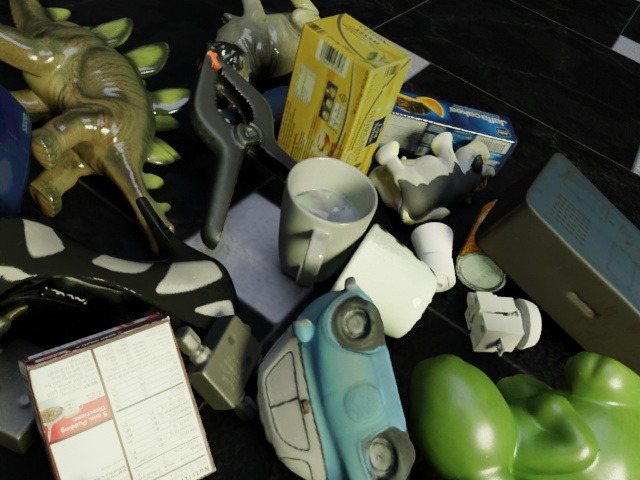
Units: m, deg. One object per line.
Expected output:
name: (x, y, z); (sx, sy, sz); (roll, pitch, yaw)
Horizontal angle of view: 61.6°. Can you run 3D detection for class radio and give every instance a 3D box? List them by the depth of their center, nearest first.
radio: (0.273, 0.028, 0.536); (0.229, 0.073, 0.131); (45, 46, -1)

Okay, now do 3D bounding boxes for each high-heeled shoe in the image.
high-heeled shoe: (-0.164, 0.053, 0.370); (0.249, 0.086, 0.145); (-28, 90, -49)

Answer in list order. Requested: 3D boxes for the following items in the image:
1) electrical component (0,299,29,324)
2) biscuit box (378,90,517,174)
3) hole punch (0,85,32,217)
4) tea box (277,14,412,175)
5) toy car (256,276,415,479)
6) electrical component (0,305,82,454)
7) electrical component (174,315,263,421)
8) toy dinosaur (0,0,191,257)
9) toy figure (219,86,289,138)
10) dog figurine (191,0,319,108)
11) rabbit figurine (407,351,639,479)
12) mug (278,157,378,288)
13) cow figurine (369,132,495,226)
electrical component: (-0.282, 0.018, 0.412); (0.075, 0.047, 0.119); (-23, 58, -36)
biscuit box: (0.152, -0.145, 0.709); (0.203, 0.059, 0.063); (12, 46, -8)
hole punch: (-0.261, -0.067, 0.372); (0.115, 0.092, 0.142); (18, 52, -41)
tea box: (0.018, -0.139, 0.580); (0.068, 0.169, 0.098); (-31, 65, -37)
toy car: (0.007, 0.116, 0.393); (0.103, 0.109, 0.162); (-11, 64, 2)
electrical component: (-0.205, 0.094, 0.368); (0.102, 0.045, 0.078); (28, 44, 9)
electrical component: (-0.069, 0.088, 0.400); (0.094, 0.021, 0.063); (56, 36, -27)
toy dinosaur: (-0.258, -0.171, 0.568); (0.198, 0.105, 0.471); (-21, 66, -42)
toy figure: (-0.073, -0.142, 0.631); (0.154, 0.064, 0.057); (-27, 98, -31)
dog figurine: (-0.070, -0.235, 0.707); (0.172, 0.121, 0.190); (8, 60, -7)
rabbit figurine: (0.129, 0.149, 0.385); (0.170, 0.121, 0.159); (23, 65, -17)
mug: (-0.001, -0.001, 0.487); (0.081, 0.107, 0.109); (11, 50, -7)
cow figurine: (0.147, -0.071, 0.631); (0.167, 0.068, 0.098); (-13, 59, -25)
